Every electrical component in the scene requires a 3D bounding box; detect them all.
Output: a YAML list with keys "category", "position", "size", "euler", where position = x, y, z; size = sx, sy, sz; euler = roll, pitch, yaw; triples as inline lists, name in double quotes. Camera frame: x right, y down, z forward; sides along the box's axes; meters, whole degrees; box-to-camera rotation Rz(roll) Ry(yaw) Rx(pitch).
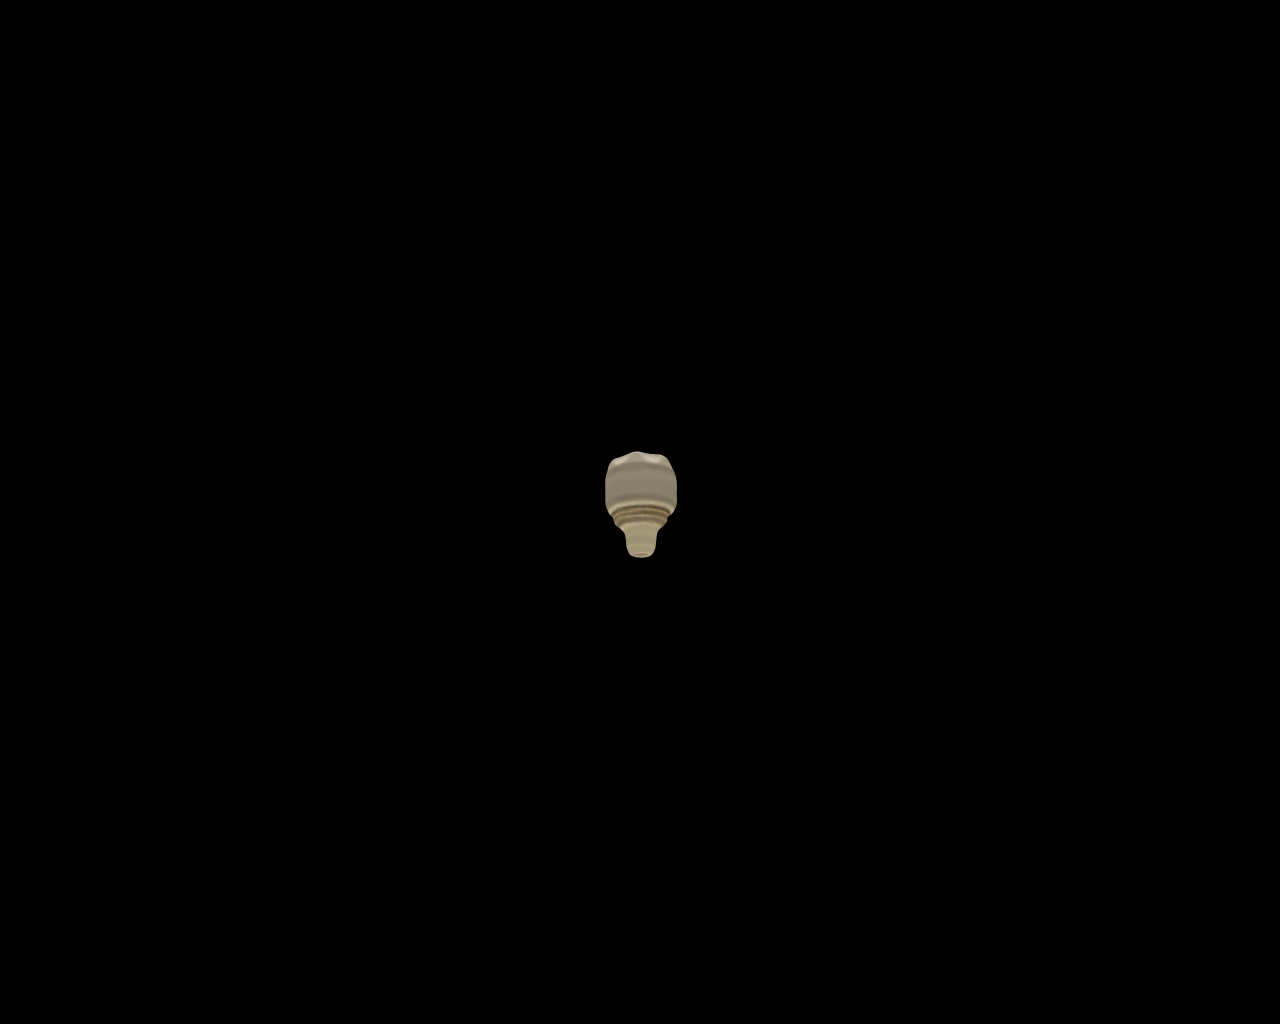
- category: "electrical component"
  position: [0.001, -0.003, 0.650]
  size: [0.043, 0.062, 0.043]
  euler: [0, -18, 0]
